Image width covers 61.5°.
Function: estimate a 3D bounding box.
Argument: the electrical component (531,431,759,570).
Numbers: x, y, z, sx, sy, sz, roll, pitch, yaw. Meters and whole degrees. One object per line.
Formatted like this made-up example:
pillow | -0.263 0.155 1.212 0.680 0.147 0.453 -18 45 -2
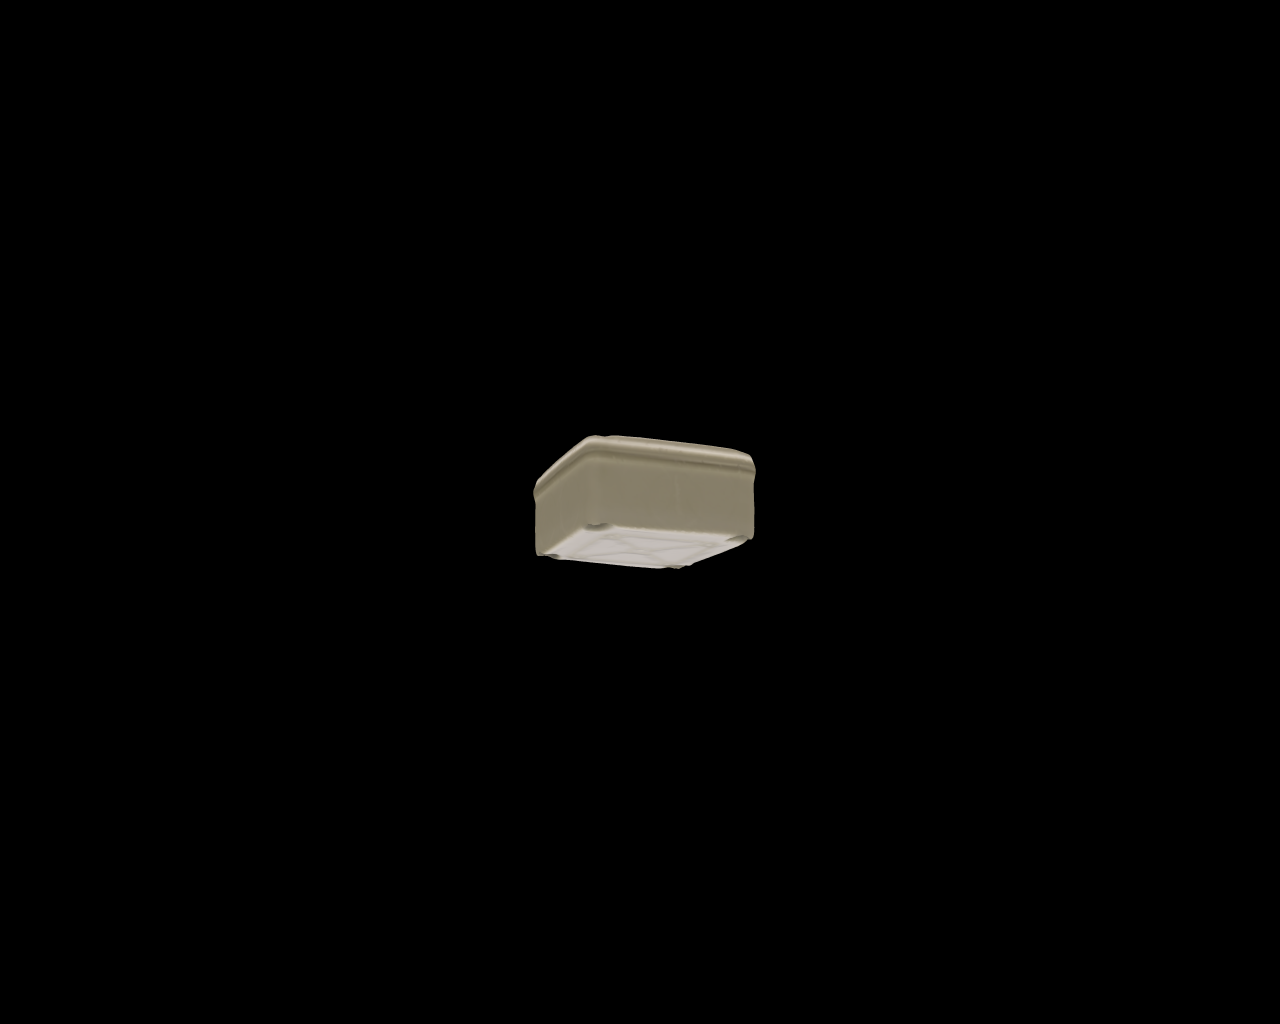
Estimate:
electrical component | 0.001 -0.003 0.650 0.109 0.056 0.108 6 -15 -22
